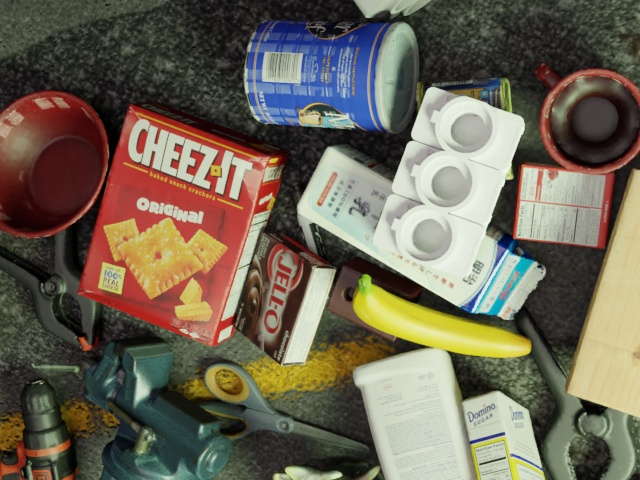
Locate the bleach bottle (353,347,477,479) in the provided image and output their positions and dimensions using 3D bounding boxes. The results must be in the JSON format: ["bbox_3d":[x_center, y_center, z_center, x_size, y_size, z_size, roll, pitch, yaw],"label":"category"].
[{"bbox_3d":[0.105,0.235,1.025,0.103,0.068,0.251,-17,67,15],"label":"bleach bottle"}]

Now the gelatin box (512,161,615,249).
[{"bbox_3d":[0.231,-0.034,1.015,0.089,0.030,0.073,7,102,15],"label":"gelatin box"}]

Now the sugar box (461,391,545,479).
[{"bbox_3d":[0.183,0.239,1.004,0.048,0.093,0.176,-23,60,21],"label":"sugar box"}]

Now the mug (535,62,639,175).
[{"bbox_3d":[0.241,-0.118,0.970,0.117,0.081,0.093,43,108,6],"label":"mug"}]

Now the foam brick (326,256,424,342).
[{"bbox_3d":[0.055,0.059,1.073,0.078,0.051,0.053,24,106,12],"label":"foam brick"}]

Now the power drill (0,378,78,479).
[{"bbox_3d":[-0.373,0.254,1.236,0.188,0.057,0.184,-6,97,18],"label":"power drill"}]

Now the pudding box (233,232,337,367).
[{"bbox_3d":[-0.037,0.059,1.088,0.090,0.039,0.113,33,113,45],"label":"pudding box"}]

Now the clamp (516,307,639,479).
[{"bbox_3d":[0.256,0.168,1.038,0.165,0.036,0.210,14,100,16],"label":"clamp"}]

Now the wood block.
[{"bbox_3d":[0.293,0.049,0.958,0.091,0.090,0.206,17,93,14],"label":"wood block"}]

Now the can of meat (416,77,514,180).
[{"bbox_3d":[0.140,-0.104,1.017,0.084,0.057,0.102,-3,98,16],"label":"can of meat"}]

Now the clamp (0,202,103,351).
[{"bbox_3d":[-0.303,0.049,1.189,0.120,0.039,0.171,-21,89,20],"label":"clamp"}]

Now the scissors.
[{"bbox_3d":[-0.046,0.178,1.144,0.202,0.016,0.096,-1,99,17],"label":"scissors"}]

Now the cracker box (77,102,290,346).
[{"bbox_3d":[-0.145,-0.017,1.112,0.164,0.072,0.214,21,104,12],"label":"cracker box"}]

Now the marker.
[{"bbox_3d":[-0.007,0.001,1.100,0.020,0.020,0.121,-14,95,19],"label":"marker"}]

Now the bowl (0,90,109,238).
[{"bbox_3d":[-0.286,-0.076,1.139,0.162,0.055,0.162,-4,78,18],"label":"bowl"}]

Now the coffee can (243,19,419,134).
[{"bbox_3d":[0.012,-0.157,1.014,0.140,0.102,0.103,7,101,24],"label":"coffee can"}]

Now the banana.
[{"bbox_3d":[0.105,0.080,1.013,0.197,0.070,0.037,20,76,-22],"label":"banana"}]
